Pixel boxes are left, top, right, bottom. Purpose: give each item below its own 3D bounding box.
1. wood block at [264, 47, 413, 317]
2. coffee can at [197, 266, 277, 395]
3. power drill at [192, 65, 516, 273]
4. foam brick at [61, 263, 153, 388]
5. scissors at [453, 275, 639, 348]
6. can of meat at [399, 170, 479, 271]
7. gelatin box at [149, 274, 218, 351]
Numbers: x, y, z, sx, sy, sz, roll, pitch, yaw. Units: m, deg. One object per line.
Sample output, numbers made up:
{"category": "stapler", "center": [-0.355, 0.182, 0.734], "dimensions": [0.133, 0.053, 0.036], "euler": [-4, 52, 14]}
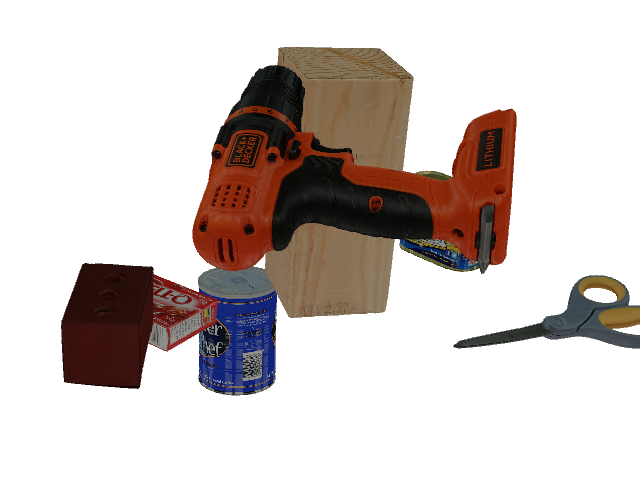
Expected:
{"category": "wood block", "center": [0.012, -0.049, 0.889], "dimensions": [0.090, 0.206, 0.091], "euler": [-2, 26, -16]}
{"category": "coffee can", "center": [-0.107, 0.115, 1.383], "dimensions": [0.103, 0.140, 0.103], "euler": [2, 19, -1]}
{"category": "power drill", "center": [0.026, -0.048, 0.663], "dimensions": [0.188, 0.057, 0.184], "euler": [3, 43, 9]}
{"category": "foam brick", "center": [-0.145, 0.058, 0.736], "dimensions": [0.053, 0.051, 0.078], "euler": [4, 29, -4]}
{"category": "scissors", "center": [0.191, 0.059, 0.871], "dimensions": [0.201, 0.016, 0.096], "euler": [2, 33, -14]}
{"category": "can of meat", "center": [0.139, -0.021, 1.182], "dimensions": [0.102, 0.084, 0.057], "euler": [25, 29, 37]}
{"category": "gelatin box", "center": [-0.156, 0.067, 1.027], "dimensions": [0.089, 0.030, 0.073], "euler": [20, 29, 30]}
